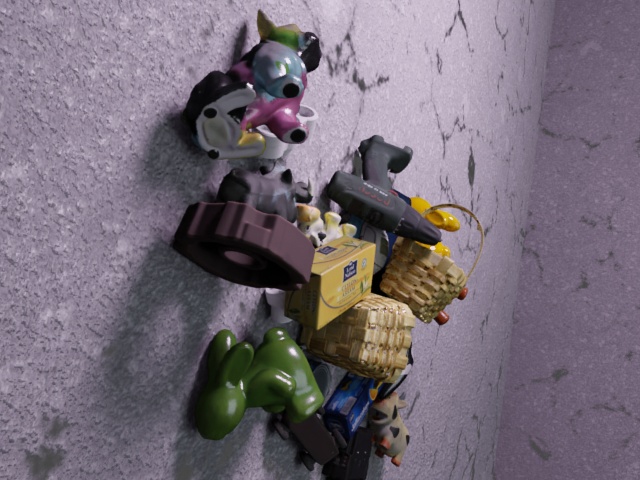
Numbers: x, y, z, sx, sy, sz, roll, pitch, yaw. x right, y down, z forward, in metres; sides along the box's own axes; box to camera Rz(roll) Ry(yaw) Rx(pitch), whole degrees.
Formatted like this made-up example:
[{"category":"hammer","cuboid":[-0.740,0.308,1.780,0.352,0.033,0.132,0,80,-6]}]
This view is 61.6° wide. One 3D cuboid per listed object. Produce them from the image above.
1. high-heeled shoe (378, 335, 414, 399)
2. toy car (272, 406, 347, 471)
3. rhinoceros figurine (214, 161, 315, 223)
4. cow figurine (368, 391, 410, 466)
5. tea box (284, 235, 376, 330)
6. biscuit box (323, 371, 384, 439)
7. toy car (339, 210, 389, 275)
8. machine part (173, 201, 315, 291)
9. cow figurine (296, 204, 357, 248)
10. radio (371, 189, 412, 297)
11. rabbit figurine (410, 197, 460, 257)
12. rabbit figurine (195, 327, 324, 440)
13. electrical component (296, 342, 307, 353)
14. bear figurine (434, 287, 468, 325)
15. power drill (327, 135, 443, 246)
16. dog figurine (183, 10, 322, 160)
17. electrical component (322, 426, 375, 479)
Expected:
[{"category":"high-heeled shoe","cuboid":[0.162,0.229,1.241,0.145,0.086,0.249,61,39,-41]},{"category":"toy car","cuboid":[-0.016,0.345,0.963,0.089,0.053,0.201,-35,134,-10]},{"category":"rhinoceros figurine","cuboid":[-0.079,-0.062,0.788,0.190,0.073,0.112,-2,94,-59]},{"category":"cow figurine","cuboid":[0.164,0.434,1.275,0.127,0.086,0.194,-55,137,-31]},{"category":"tea box","cuboid":[0.019,0.064,0.870,0.169,0.068,0.098,-26,127,-50]},{"category":"biscuit box","cuboid":[0.079,0.320,1.133,0.203,0.059,0.062,-44,131,-47]},{"category":"toy car","cuboid":[0.083,0.017,1.047,0.109,0.103,0.161,34,68,-57]},{"category":"machine part","cuboid":[-0.094,0.010,0.684,0.179,0.180,0.056,46,54,-53]},{"category":"cow figurine","cuboid":[-0.004,-0.003,0.933,0.167,0.068,0.098,26,79,-57]},{"category":"radio","cuboid":[0.135,0.007,1.162,0.131,0.073,0.229,5,92,-61]},{"category":"rabbit figurine","cuboid":[0.245,-0.025,1.291,0.122,0.162,0.173,7,71,-48]},{"category":"rabbit figurine","cuboid":[-0.099,0.207,0.758,0.170,0.121,0.159,-25,110,-33]},{"category":"electrical component","cuboid":[-0.039,0.221,0.914,0.045,0.078,0.102,-12,101,-34]},{"category":"bear figurine","cuboid":[0.276,0.117,1.254,0.120,0.132,0.195,-52,169,-7]},{"category":"power drill","cuboid":[0.133,-0.098,1.037,0.086,0.232,0.207,119,-11,-52]},{"category":"dog figurine","cuboid":[-0.087,-0.219,0.724,0.108,0.192,0.219,75,4,-48]},{"category":"electrical component","cuboid":[0.060,0.457,1.128,0.114,0.058,0.134,32,67,-55]}]
